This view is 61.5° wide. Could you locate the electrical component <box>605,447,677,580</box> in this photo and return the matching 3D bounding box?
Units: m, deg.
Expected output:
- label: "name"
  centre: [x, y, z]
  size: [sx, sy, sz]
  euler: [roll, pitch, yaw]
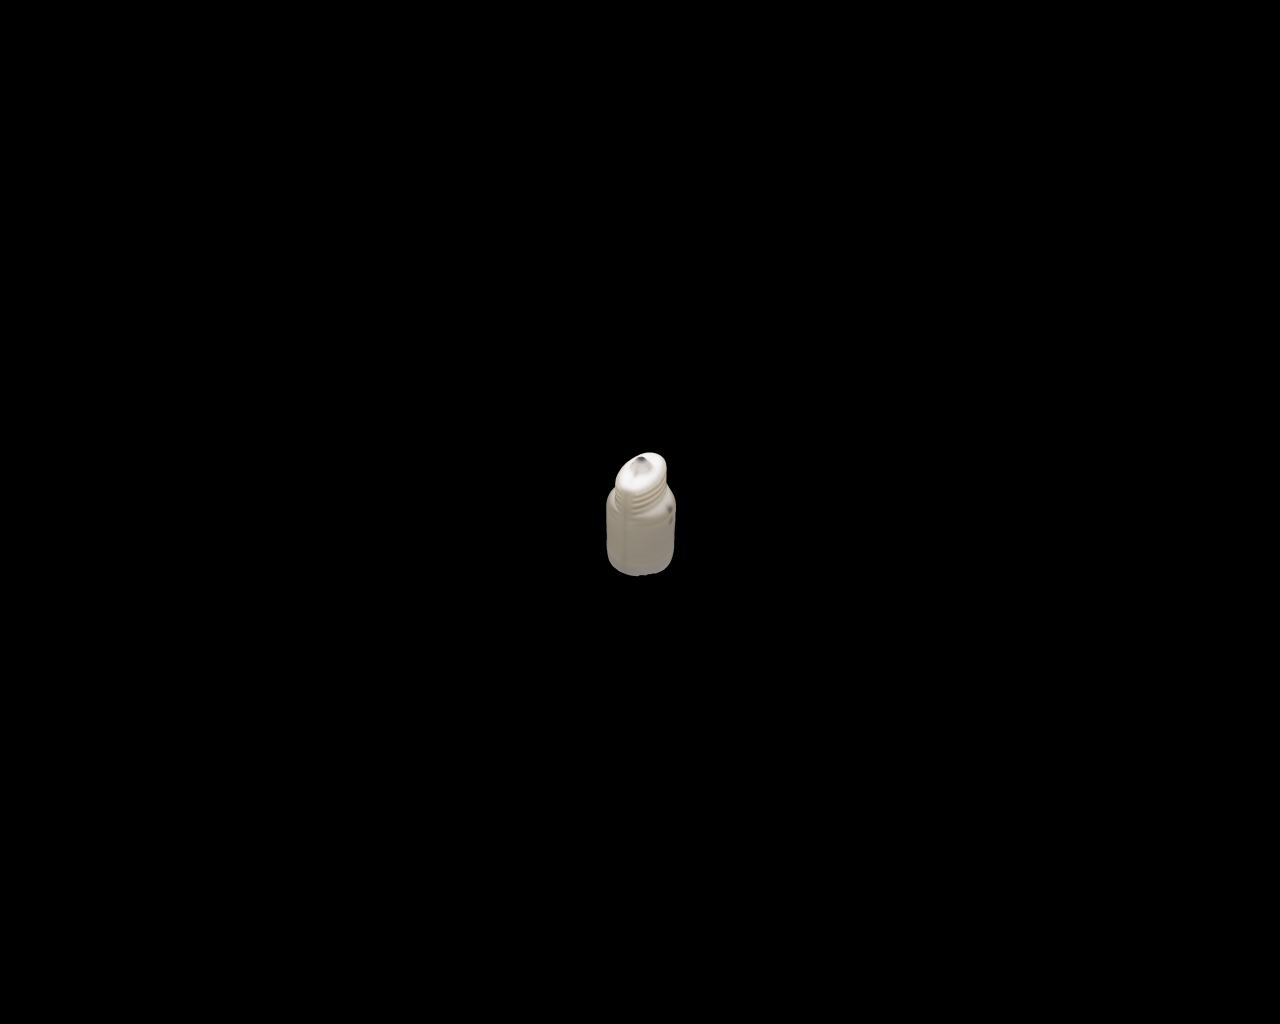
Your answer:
- label: "electrical component"
  centre: [0.001, -0.003, 0.650]
  size: [0.043, 0.080, 0.043]
  euler: [0, 41, 0]
